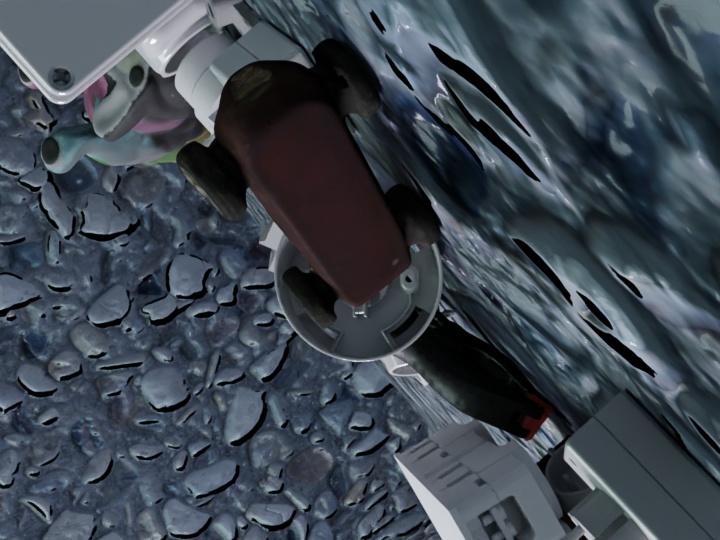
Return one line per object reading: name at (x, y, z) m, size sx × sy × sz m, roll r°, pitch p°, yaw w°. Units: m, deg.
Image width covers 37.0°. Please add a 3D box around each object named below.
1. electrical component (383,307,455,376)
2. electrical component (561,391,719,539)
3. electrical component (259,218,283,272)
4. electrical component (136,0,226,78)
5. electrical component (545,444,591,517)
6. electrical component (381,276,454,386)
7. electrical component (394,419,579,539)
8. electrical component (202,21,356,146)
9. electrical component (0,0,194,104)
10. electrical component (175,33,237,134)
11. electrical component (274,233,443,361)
electrical component at (0.039, 0.046, 0.793) m, size 0.048 × 0.066 × 0.055 m, roll 62°, pitch -160°, yaw -71°
electrical component at (0.123, 0.114, 0.497) m, size 0.083 × 0.076 × 0.047 m, roll 47°, pitch 175°, yaw 19°
electrical component at (-0.042, -0.035, 0.861) m, size 0.064 × 0.081 × 0.042 m, roll 23°, pitch -162°, yaw -11°
electrical component at (-0.126, -0.165, 0.691) m, size 0.059 × 0.054 × 0.095 m, roll 49°, pitch 176°, yaw 0°
electrical component at (0.144, 0.136, 0.677) m, size 0.077 × 0.044 × 0.079 m, roll 51°, pitch 175°, yaw -29°
electrical component at (0.034, 0.046, 0.881) m, size 0.108 × 0.060 × 0.108 m, roll 48°, pitch 176°, yaw 5°
electrical component at (0.089, 0.165, 0.698) m, size 0.105 × 0.060 × 0.186 m, roll 60°, pitch 173°, yaw -4°
electrical component at (-0.055, -0.079, 0.575) m, size 0.047 × 0.077 × 0.065 m, roll 44°, pitch 174°, yaw 46°
electrical component at (-0.114, -0.141, 0.421) m, size 0.108 × 0.109 × 0.056 m, roll 51°, pitch 178°, yaw -23°
electrical component at (-0.071, -0.097, 0.731) m, size 0.073 × 0.052 × 0.138 m, roll 47°, pitch 175°, yaw 17°
electrical component at (0.001, 0.005, 0.642) m, size 0.099 × 0.099 × 0.064 m, roll 48°, pitch -178°, yaw 9°
